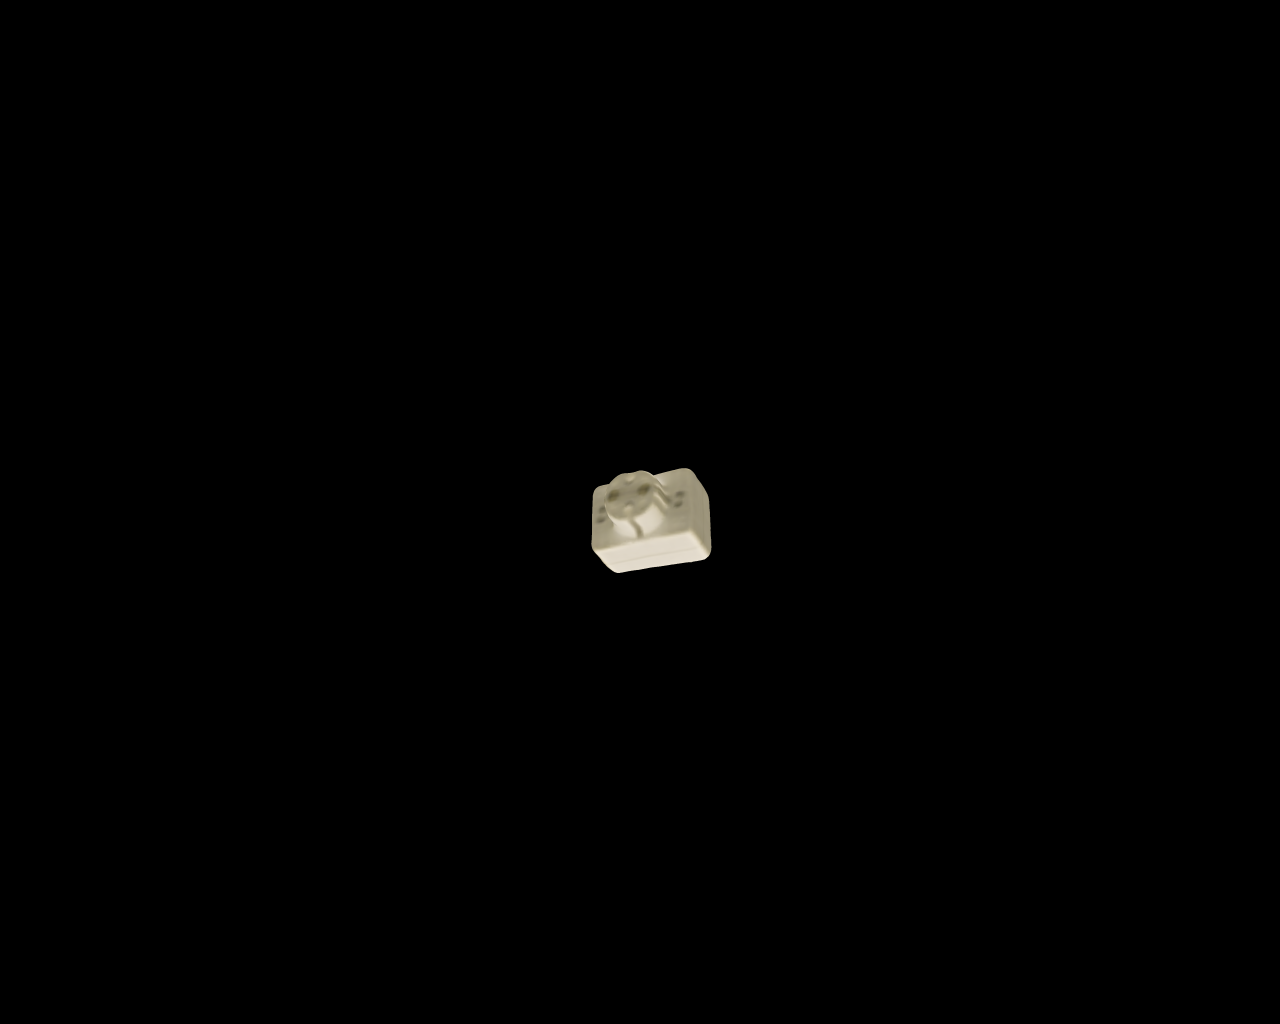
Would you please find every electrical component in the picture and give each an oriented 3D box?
[{"bbox_3d":[0.001,-0.003,0.650,0.066,0.047,0.076,-11,-32,18],"label":"electrical component"}]
